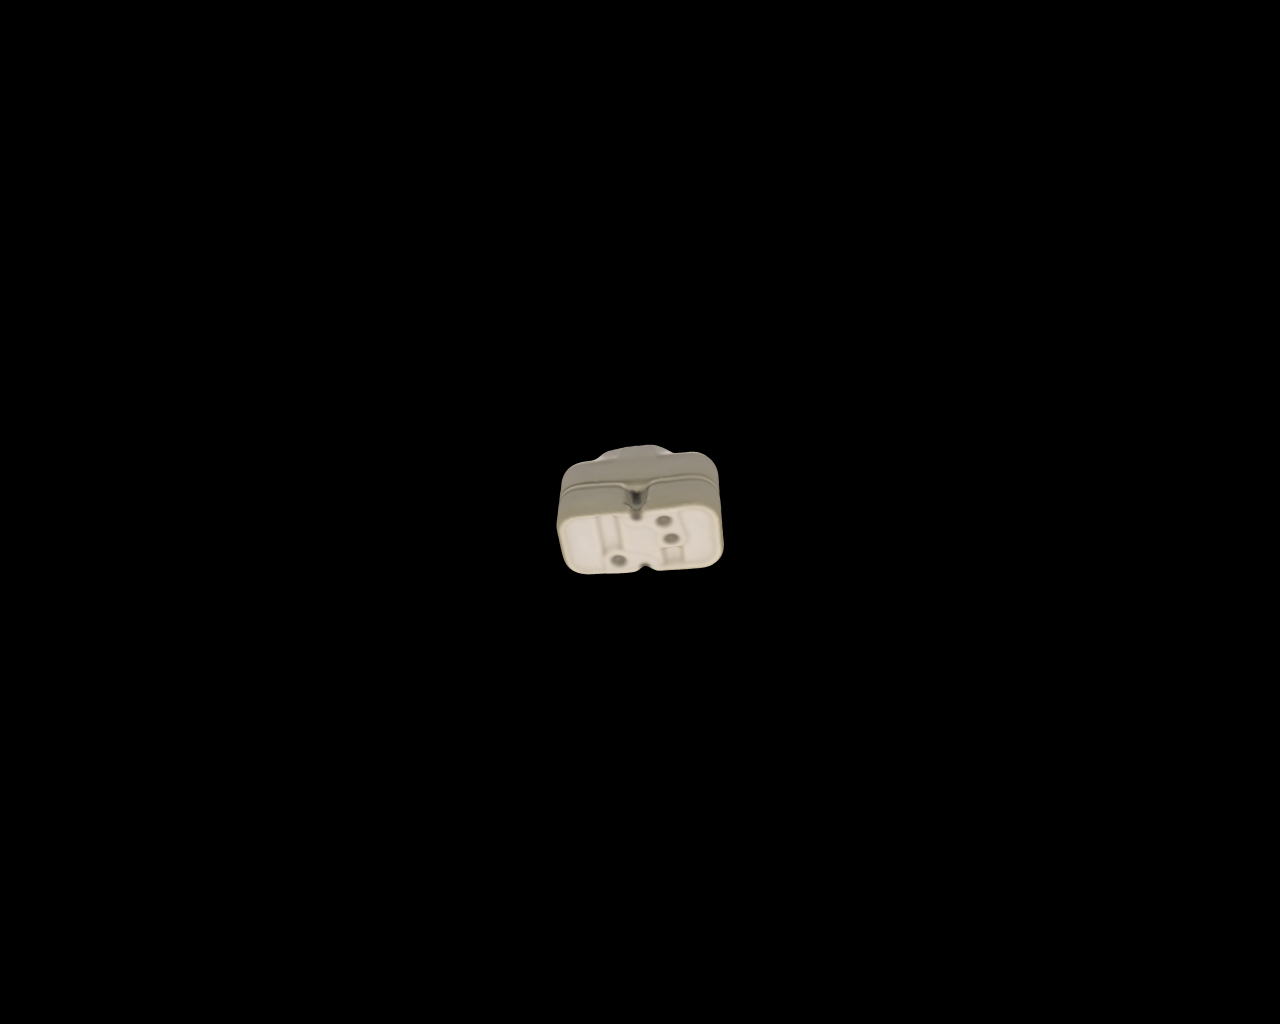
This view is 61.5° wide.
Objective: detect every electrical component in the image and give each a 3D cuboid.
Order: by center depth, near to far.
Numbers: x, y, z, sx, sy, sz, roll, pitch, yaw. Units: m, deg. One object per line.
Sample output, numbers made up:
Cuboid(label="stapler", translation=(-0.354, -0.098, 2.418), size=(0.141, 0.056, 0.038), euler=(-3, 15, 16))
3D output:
Cuboid(label="electrical component", translation=(0.001, -0.003, 0.650), size=(0.095, 0.053, 0.059), euler=(-4, 44, 4))
